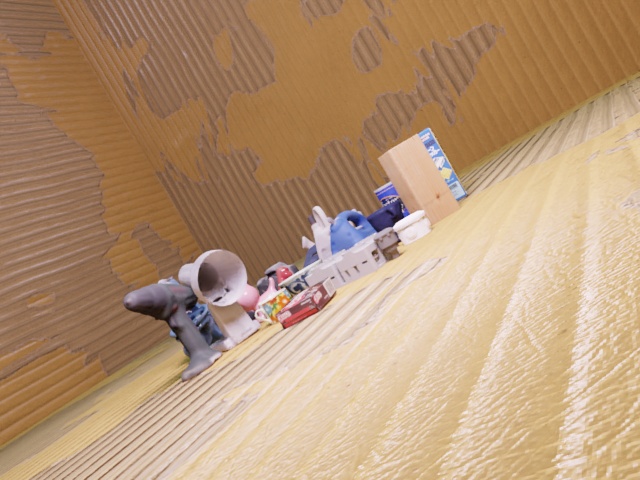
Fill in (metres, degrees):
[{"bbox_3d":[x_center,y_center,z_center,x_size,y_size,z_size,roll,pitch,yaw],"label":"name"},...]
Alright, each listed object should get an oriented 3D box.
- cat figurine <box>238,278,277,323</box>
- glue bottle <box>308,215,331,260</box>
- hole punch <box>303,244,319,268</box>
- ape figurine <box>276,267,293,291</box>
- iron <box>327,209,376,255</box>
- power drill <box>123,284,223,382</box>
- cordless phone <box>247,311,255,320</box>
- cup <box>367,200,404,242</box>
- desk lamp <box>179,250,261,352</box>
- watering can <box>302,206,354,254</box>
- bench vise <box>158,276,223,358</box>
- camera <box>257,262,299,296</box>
[{"bbox_3d":[-0.158,0.144,1.436,0.128,0.118,0.067,-31,2,-17],"label":"cat figurine"},{"bbox_3d":[0.015,0.006,1.603,0.078,0.173,0.037,-30,2,17],"label":"glue bottle"},{"bbox_3d":[0.003,0.055,1.774,0.108,0.091,0.101,-30,2,28],"label":"hole punch"},{"bbox_3d":[-0.085,0.113,1.536,0.076,0.092,0.078,-30,2,14],"label":"ape figurine"},{"bbox_3d":[0.097,-0.022,1.525,0.118,0.141,0.259,-30,2,26],"label":"iron"},{"bbox_3d":[-0.296,0.179,1.188,0.075,0.208,0.230,-30,2,10],"label":"power drill"},{"bbox_3d":[-0.234,0.145,1.604,0.094,0.185,0.147,-30,2,6],"label":"cordless phone"},{"bbox_3d":[0.178,-0.039,1.397,0.092,0.095,0.117,-31,2,-13],"label":"cup"},{"bbox_3d":[-0.229,0.135,1.277,0.118,0.213,0.202,-32,2,-36],"label":"desk lamp"},{"bbox_3d":[0.024,-0.019,1.863,0.173,0.194,0.100,-31,2,-32],"label":"watering can"},{"bbox_3d":[-0.347,0.194,1.517,0.121,0.220,0.207,-30,2,-1],"label":"bench vise"},{"bbox_3d":[-0.142,0.136,1.738,0.143,0.101,0.137,-29,2,32],"label":"camera"}]
